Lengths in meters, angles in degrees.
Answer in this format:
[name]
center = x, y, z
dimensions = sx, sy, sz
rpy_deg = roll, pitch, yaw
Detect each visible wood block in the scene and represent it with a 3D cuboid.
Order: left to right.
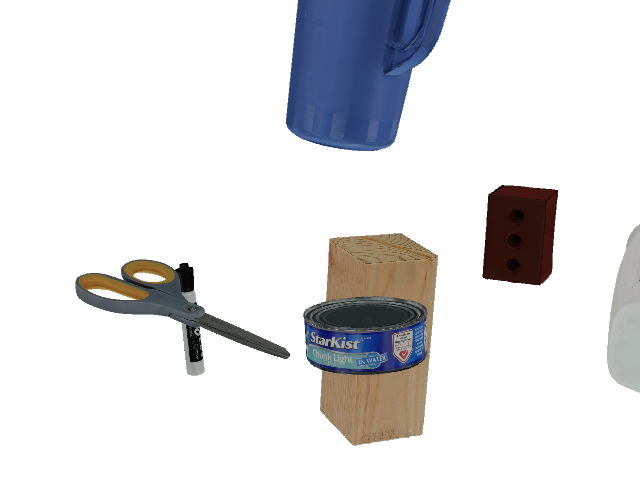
[wood block]
center = 0.062, 0.105, 1.160
dimensions = 0.090, 0.206, 0.091
rpy_deg = -4, 19, -23

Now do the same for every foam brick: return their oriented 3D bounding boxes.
[foam brick]
center = 0.175, -0.005, 0.932
dimensions = 0.053, 0.078, 0.051
rpy_deg = 7, 16, 22

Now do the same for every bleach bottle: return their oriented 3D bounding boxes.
[bleach bottle]
center = 0.262, 0.032, 0.752
dimensions = 0.103, 0.068, 0.250
rpy_deg = 9, 21, 18

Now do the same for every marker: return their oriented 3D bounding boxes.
[marker]
center = -0.136, 0.082, 1.112
dimensions = 0.020, 0.121, 0.020
rpy_deg = -4, 17, 1

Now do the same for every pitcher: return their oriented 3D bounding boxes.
[pitcher]
center = 0.044, -0.209, 0.990
dimensions = 0.145, 0.243, 0.149
rpy_deg = 10, 16, 3

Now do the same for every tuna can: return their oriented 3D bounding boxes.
[tuna can]
center = 0.031, 0.065, 0.739
dimensions = 0.086, 0.034, 0.086
rpy_deg = -2, 11, 0

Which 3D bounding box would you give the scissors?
[scissors]
center = -0.105, 0.052, 0.884
dimensions = 0.202, 0.016, 0.096
rpy_deg = 13, 25, 15
